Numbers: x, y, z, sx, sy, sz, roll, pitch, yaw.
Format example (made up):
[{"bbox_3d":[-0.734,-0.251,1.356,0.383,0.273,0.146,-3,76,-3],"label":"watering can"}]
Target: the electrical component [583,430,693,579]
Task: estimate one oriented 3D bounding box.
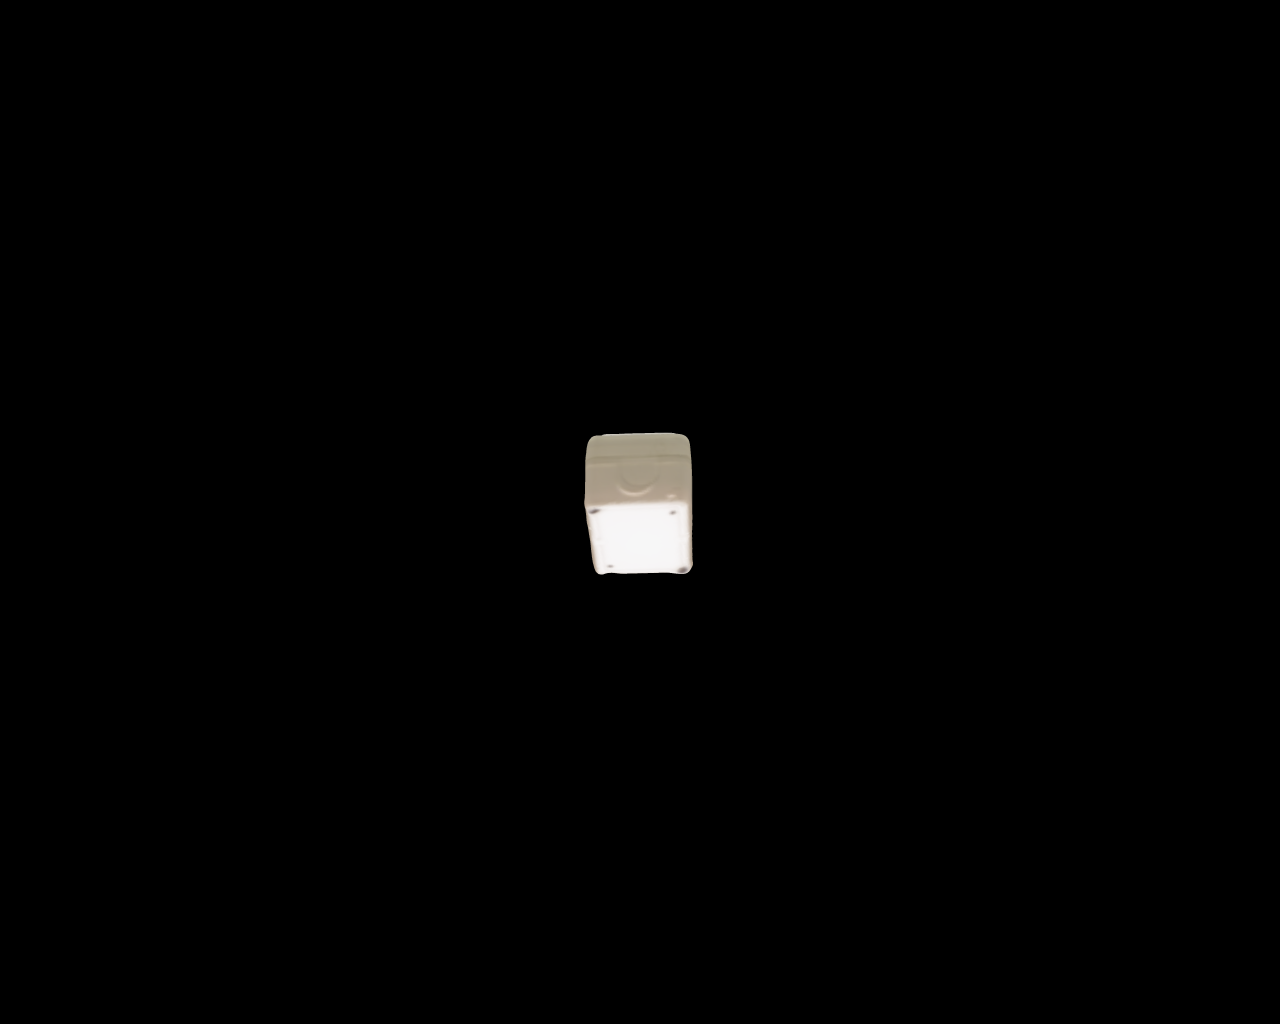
[{"bbox_3d":[0.001,-0.003,0.650,0.062,0.061,0.096,-1,-34,2],"label":"electrical component"}]
